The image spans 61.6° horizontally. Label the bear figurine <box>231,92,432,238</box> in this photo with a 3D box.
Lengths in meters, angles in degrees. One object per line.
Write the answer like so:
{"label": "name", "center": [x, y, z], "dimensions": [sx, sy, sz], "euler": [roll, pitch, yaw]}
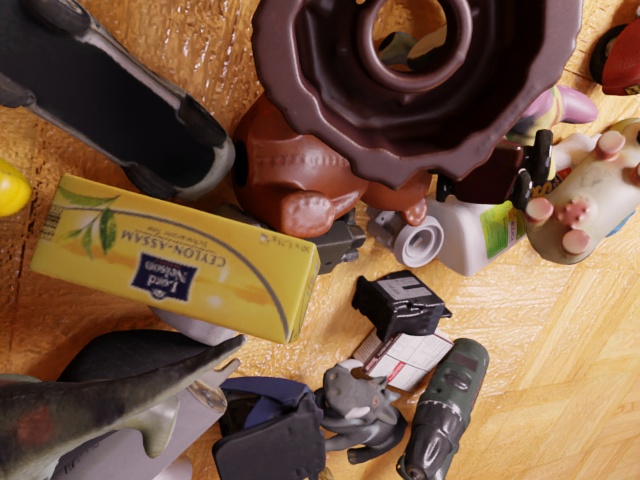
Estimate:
{"label": "bear figurine", "center": [0.032, -0.060, 0.443], "dimensions": [0.196, 0.132, 0.120], "euler": [-1, 91, -25]}

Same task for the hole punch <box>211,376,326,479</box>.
{"label": "hole punch", "center": [-0.057, 0.201, 0.571], "dimensions": [0.116, 0.092, 0.142], "euler": [-13, 122, -14]}

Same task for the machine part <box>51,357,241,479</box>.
{"label": "machine part", "center": [-0.175, 0.190, 0.508], "dimensions": [0.243, 0.079, 0.079], "euler": [-42, 133, -1]}

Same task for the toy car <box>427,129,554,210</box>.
{"label": "toy car", "center": [0.140, -0.062, 0.453], "dimensions": [0.202, 0.089, 0.053], "euler": [22, 79, -73]}

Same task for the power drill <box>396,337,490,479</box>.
{"label": "power drill", "center": [0.152, 0.254, 0.715], "dimensions": [0.232, 0.086, 0.207], "euler": [-50, 148, -41]}

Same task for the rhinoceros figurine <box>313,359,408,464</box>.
{"label": "rhinoceros figurine", "center": [0.047, 0.207, 0.635], "dimensions": [0.112, 0.073, 0.190], "euler": [-18, 140, 19]}

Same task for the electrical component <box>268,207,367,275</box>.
{"label": "electrical component", "center": [-0.003, -0.001, 0.518], "dimensions": [0.102, 0.045, 0.078], "euler": [-12, 153, -23]}

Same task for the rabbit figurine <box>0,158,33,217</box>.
{"label": "rabbit figurine", "center": [-0.245, 0.024, 0.290], "dimensions": [0.121, 0.173, 0.162], "euler": [31, 95, -46]}

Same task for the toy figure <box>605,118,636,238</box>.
{"label": "toy figure", "center": [0.372, -0.069, 0.687], "dimensions": [0.089, 0.082, 0.180], "euler": [25, 106, -42]}

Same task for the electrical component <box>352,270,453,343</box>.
{"label": "electrical component", "center": [0.105, 0.073, 0.611], "dimensions": [0.119, 0.075, 0.047], "euler": [-2, 121, -27]}

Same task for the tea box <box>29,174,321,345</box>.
{"label": "tea box", "center": [-0.089, 0.017, 0.371], "dimensions": [0.170, 0.098, 0.068], "euler": [17, 82, 3]}

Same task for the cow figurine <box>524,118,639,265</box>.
{"label": "cow figurine", "center": [0.298, -0.052, 0.558], "dimensions": [0.195, 0.086, 0.127], "euler": [-44, 157, -3]}

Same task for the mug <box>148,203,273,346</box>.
{"label": "mug", "center": [-0.077, 0.030, 0.463], "dimensions": [0.109, 0.081, 0.107], "euler": [29, 94, -32]}

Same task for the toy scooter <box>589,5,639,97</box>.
{"label": "toy scooter", "center": [0.385, -0.221, 0.557], "dimensions": [0.075, 0.135, 0.183], "euler": [23, 107, -42]}

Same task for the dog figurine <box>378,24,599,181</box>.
{"label": "dog figurine", "center": [0.173, -0.134, 0.458], "dimensions": [0.219, 0.192, 0.108], "euler": [30, 94, -26]}

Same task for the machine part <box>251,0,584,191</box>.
{"label": "machine part", "center": [0.051, -0.120, 0.309], "dimensions": [0.179, 0.056, 0.179], "euler": [-2, 114, -4]}

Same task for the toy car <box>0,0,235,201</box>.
{"label": "toy car", "center": [-0.142, -0.094, 0.358], "dimensions": [0.073, 0.056, 0.201], "euler": [-45, 132, 10]}

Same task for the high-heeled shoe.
{"label": "high-heeled shoe", "center": [-0.201, 0.165, 0.463], "dimensions": [0.249, 0.086, 0.145], "euler": [-13, 133, -14]}

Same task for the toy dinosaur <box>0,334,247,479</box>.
{"label": "toy dinosaur", "center": [-0.221, 0.165, 0.337], "dimensions": [0.192, 0.131, 0.404], "euler": [25, 110, -25]}
